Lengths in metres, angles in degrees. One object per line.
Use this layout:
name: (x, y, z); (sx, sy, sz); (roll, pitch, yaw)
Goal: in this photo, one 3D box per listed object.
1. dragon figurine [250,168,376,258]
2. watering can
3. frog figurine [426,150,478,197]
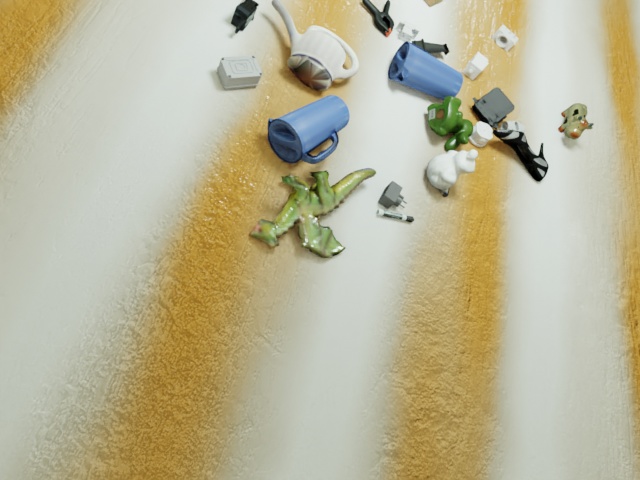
dragon figurine: (0.004, -0.071, 1.402); (0.412, 0.121, 0.243); (-9, 87, -25)
watering can: (-0.038, -0.605, 1.624); (0.346, 0.102, 0.229); (30, 58, -9)
frog figurine: (0.409, -0.228, 1.603); (0.122, 0.156, 0.140); (35, 57, -3)
